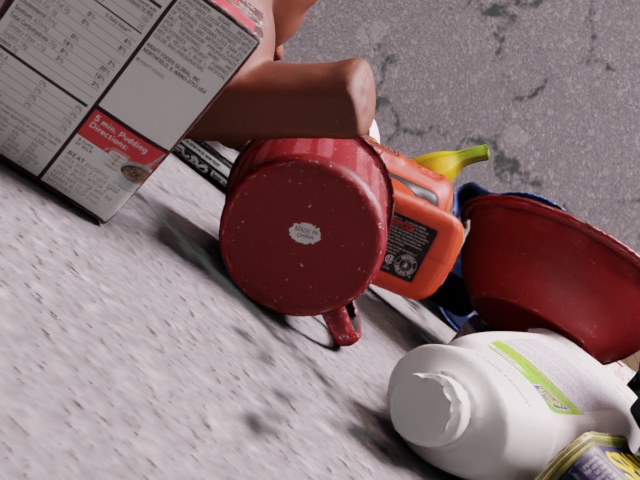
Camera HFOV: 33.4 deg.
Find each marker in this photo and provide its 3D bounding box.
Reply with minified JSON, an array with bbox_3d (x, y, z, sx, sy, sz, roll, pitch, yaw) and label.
[{"bbox_3d":[-0.086,-0.062,0.731,0.121,0.020,0.020,38,8,3],"label":"marker"}]

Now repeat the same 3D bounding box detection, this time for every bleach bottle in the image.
[{"bbox_3d":[0.095,0.084,0.551,0.103,0.068,0.250,39,10,29],"label":"bleach bottle"}]

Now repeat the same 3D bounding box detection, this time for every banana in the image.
[{"bbox_3d":[0.064,-0.021,0.849,0.069,0.037,0.198,6,-23,-17],"label":"banana"}]

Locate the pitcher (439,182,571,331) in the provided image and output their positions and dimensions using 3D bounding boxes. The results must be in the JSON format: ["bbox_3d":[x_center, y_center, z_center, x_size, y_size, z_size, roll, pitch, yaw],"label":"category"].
[{"bbox_3d":[0.179,0.037,0.984,0.145,0.149,0.242,14,2,9],"label":"pitcher"}]

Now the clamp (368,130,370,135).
[{"bbox_3d":[-0.043,-0.090,0.827,0.120,0.039,0.171,6,11,30],"label":"clamp"}]

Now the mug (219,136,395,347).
[{"bbox_3d":[-0.004,0.001,0.546,0.081,0.093,0.117,-81,155,-75],"label":"mug"}]

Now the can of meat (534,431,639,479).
[{"bbox_3d":[0.139,0.135,0.472,0.084,0.057,0.102,45,11,28],"label":"can of meat"}]

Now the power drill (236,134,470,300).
[{"bbox_3d":[0.011,-0.037,0.680,0.184,0.057,0.187,21,16,-10],"label":"power drill"}]

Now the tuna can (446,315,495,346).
[{"bbox_3d":[0.131,0.091,0.757,0.086,0.034,0.086,37,9,-7],"label":"tuna can"}]

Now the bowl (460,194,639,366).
[{"bbox_3d":[0.152,0.038,0.706,0.162,0.055,0.162,30,-15,9],"label":"bowl"}]

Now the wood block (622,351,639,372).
[{"bbox_3d":[0.315,0.160,0.956,0.205,0.091,0.090,28,12,-49],"label":"wood block"}]

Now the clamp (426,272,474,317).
[{"bbox_3d":[0.014,-0.010,0.784,0.164,0.036,0.210,21,14,-35],"label":"clamp"}]

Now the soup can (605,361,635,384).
[{"bbox_3d":[0.211,0.119,0.820,0.102,0.068,0.068,38,8,3],"label":"soup can"}]

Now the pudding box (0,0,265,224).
[{"bbox_3d":[-0.091,-0.073,0.437,0.090,0.114,0.039,35,21,-21],"label":"pudding box"}]
